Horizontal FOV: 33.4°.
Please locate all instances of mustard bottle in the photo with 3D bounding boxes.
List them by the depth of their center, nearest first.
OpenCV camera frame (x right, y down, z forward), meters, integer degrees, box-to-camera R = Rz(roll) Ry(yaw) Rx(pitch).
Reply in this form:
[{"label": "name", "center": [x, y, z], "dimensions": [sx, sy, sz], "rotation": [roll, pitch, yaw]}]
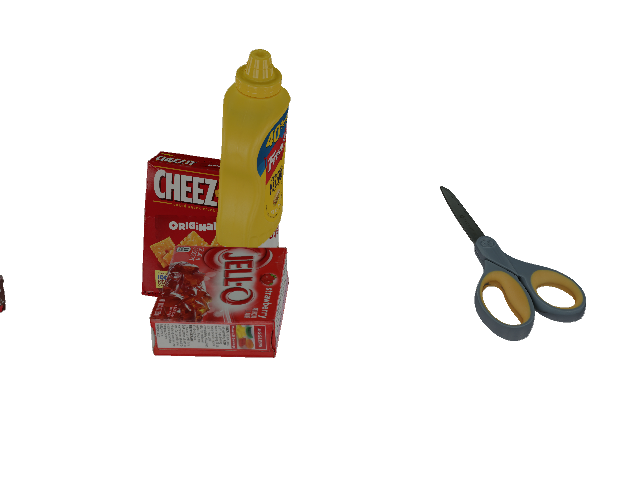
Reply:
[{"label": "mustard bottle", "center": [-0.061, -0.089, 0.988], "dimensions": [0.058, 0.192, 0.096], "rotation": [17, 41, 12]}]

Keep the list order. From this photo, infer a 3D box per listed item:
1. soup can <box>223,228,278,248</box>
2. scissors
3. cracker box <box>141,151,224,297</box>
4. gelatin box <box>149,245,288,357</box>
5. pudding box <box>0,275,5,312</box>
[{"label": "soup can", "center": [-0.083, 0.008, 1.258], "dimensions": [0.068, 0.102, 0.068], "rotation": [1, 24, -1]}, {"label": "scissors", "center": [0.158, 0.012, 0.887], "dimensions": [0.096, 0.016, 0.201], "rotation": [0, 37, -2]}, {"label": "cracker box", "center": [-0.178, -0.013, 1.597], "dimensions": [0.164, 0.214, 0.072], "rotation": [9, 19, 8]}, {"label": "gelatin box", "center": [-0.059, 0.035, 0.651], "dimensions": [0.073, 0.030, 0.089], "rotation": [1, 30, 4]}, {"label": "pudding box", "center": [-0.336, 0.051, 0.890], "dimensions": [0.114, 0.039, 0.089], "rotation": [10, 26, 20]}]
